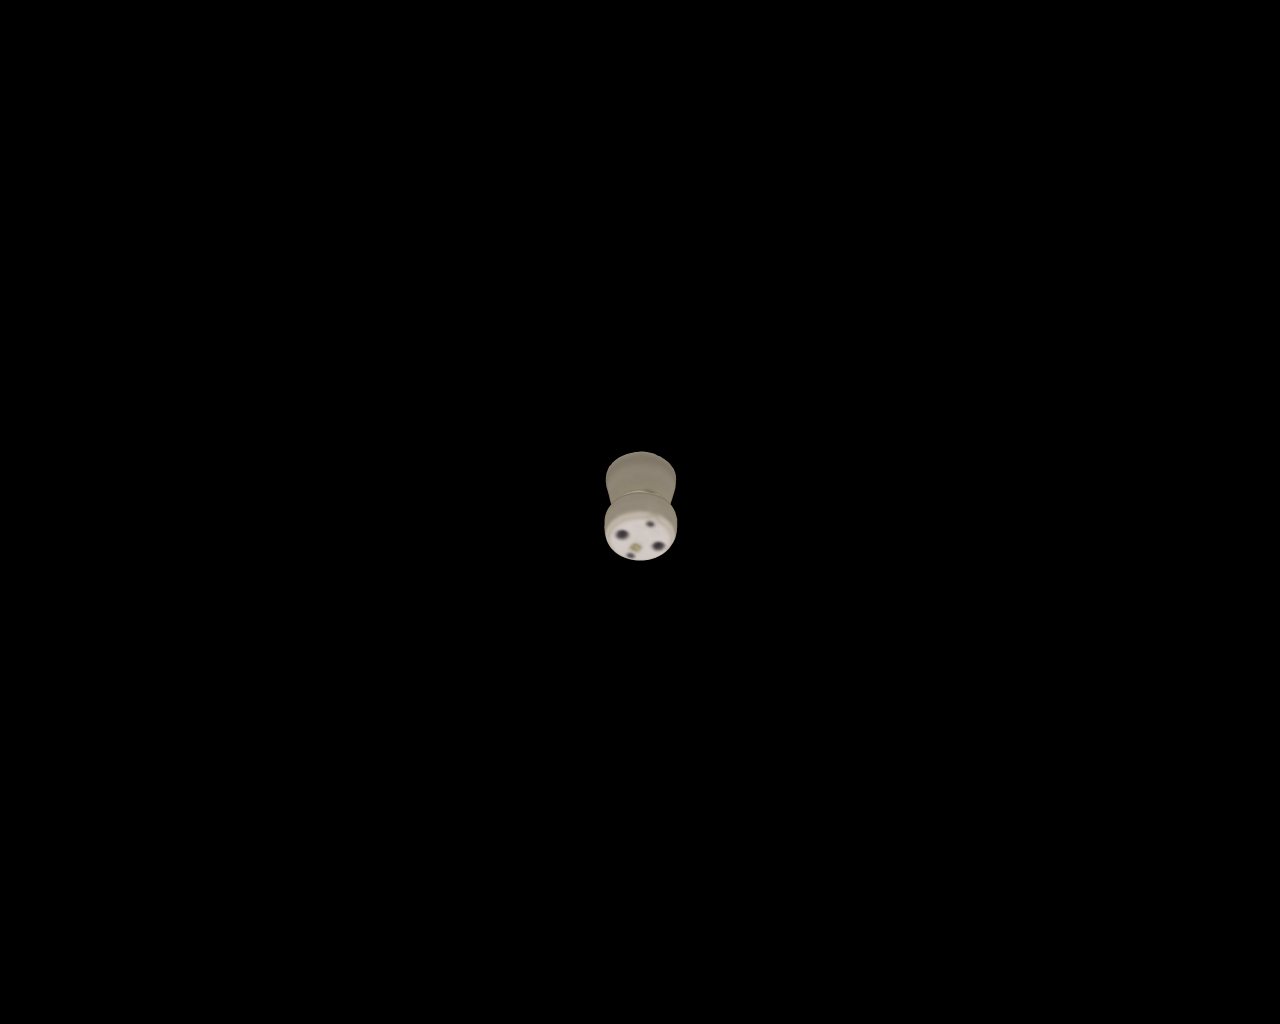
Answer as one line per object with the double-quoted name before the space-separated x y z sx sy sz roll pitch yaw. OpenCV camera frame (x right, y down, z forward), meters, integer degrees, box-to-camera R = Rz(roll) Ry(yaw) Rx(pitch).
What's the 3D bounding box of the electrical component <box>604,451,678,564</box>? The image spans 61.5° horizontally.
"electrical component" 0.001 -0.003 0.650 0.045 0.044 0.055 0 45 0
